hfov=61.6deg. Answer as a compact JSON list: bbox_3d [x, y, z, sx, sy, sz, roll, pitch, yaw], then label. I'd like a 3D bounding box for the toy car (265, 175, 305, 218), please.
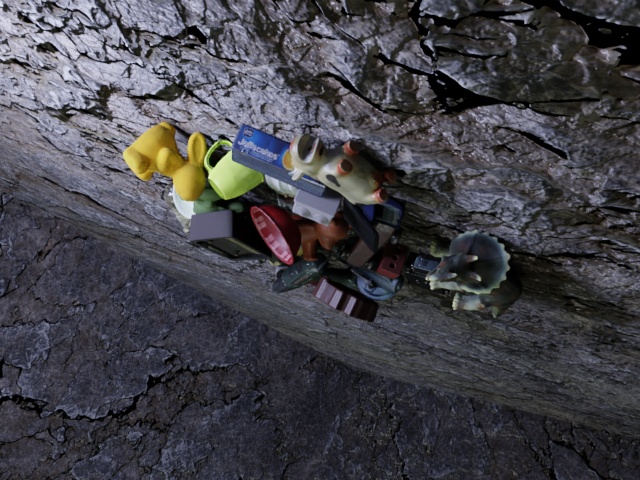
[{"bbox_3d":[-0.067,-0.111,1.188,0.074,0.056,0.201,17,162,18],"label":"toy car"}]

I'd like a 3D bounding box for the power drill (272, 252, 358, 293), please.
[{"bbox_3d":[-0.006,0.108,1.558,0.207,0.086,0.232,14,148,-23],"label":"power drill"}]

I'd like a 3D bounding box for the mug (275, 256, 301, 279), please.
[{"bbox_3d":[-0.094,0.075,1.649,0.081,0.107,0.109,10,140,-9],"label":"mug"}]

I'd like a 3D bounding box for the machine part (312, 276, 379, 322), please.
[{"bbox_3d":[0.071,0.156,1.422,0.179,0.056,0.179,26,-178,-1],"label":"machine part"}]

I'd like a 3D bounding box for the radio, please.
[{"bbox_3d":[-0.224,-0.005,1.370,0.131,0.073,0.229,-5,162,20],"label":"radio"}]

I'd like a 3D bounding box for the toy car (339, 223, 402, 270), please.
[{"bbox_3d":[0.119,0.005,1.273,0.089,0.053,0.202,26,143,-7],"label":"toy car"}]

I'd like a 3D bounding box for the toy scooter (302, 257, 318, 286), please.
[{"bbox_3d":[-0.021,0.108,1.738,0.135,0.075,0.184,28,165,-14],"label":"toy scooter"}]

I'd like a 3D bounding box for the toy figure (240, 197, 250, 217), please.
[{"bbox_3d":[-0.240,-0.075,1.460,0.082,0.089,0.180,56,152,7],"label":"toy figure"}]

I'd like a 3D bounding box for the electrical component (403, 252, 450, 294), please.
[{"bbox_3d":[0.272,0.082,1.343,0.115,0.058,0.134,13,160,22],"label":"electrical component"}]

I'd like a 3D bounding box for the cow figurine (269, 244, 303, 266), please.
[{"bbox_3d":[-0.085,0.026,1.537,0.068,0.098,0.167,38,151,-31],"label":"cow figurine"}]

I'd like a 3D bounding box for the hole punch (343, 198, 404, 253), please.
[{"bbox_3d":[0.111,-0.053,1.129,0.116,0.092,0.142,49,172,17],"label":"hole punch"}]

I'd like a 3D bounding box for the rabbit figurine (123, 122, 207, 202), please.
[{"bbox_3d":[-0.313,-0.162,1.171,0.173,0.162,0.122,45,159,2],"label":"rabbit figurine"}]

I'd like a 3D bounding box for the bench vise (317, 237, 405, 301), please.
[{"bbox_3d":[0.130,0.095,1.457,0.224,0.129,0.240,18,158,22],"label":"bench vise"}]

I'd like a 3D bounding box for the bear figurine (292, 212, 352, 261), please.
[{"bbox_3d":[-0.003,-0.008,1.307,0.120,0.131,0.196,6,-179,-40],"label":"bear figurine"}]

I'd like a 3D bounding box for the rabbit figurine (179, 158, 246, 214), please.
[{"bbox_3d":[-0.259,-0.118,1.309,0.159,0.121,0.170,4,150,-13],"label":"rabbit figurine"}]

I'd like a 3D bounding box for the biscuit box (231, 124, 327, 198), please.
[{"bbox_3d":[-0.074,-0.155,1.062,0.203,0.059,0.063,22,163,-2],"label":"biscuit box"}]

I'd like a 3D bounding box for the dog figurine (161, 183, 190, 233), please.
[{"bbox_3d":[-0.348,-0.073,1.522,0.173,0.121,0.190,19,161,17],"label":"dog figurine"}]

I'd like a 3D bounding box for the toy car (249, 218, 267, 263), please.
[{"bbox_3d":[-0.204,-0.002,1.549,0.102,0.109,0.162,35,173,-40],"label":"toy car"}]

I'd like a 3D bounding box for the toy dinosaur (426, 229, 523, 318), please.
[{"bbox_3d":[0.368,0.092,1.180,0.404,0.131,0.192,28,163,-38],"label":"toy dinosaur"}]

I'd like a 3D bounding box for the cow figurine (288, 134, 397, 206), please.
[{"bbox_3d":[0.029,-0.130,0.986,0.195,0.085,0.127,30,154,-26],"label":"cow figurine"}]
